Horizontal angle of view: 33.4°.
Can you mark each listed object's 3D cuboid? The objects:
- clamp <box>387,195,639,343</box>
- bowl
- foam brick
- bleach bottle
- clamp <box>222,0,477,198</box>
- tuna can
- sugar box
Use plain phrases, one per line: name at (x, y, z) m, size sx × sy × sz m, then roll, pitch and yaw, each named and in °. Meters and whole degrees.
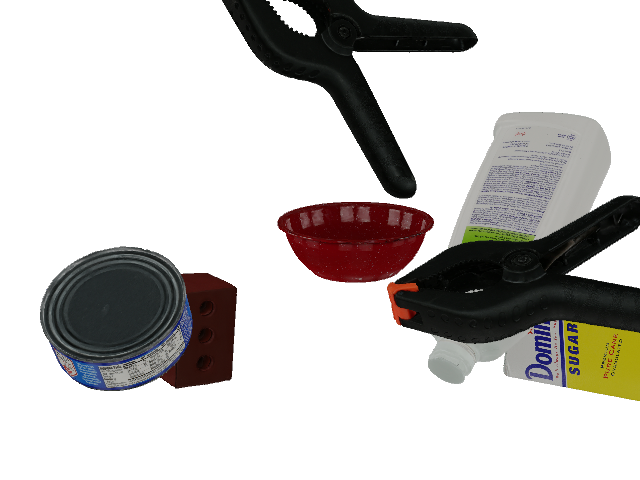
clamp at (0.128, 0.029, 0.625) m, size 0.171 × 0.039 × 0.120 m, roll -17°, pitch 28°, yaw 2°
bowl at (0.037, 0.004, 1.101) m, size 0.162 × 0.055 × 0.162 m, roll -1°, pitch 15°, yaw 0°
foam brick at (-0.101, 0.069, 0.839) m, size 0.052 × 0.078 × 0.051 m, roll -4°, pitch 14°, yaw -34°
bleach bottle at (0.141, 0.004, 0.833) m, size 0.103 × 0.250 × 0.068 m, roll 6°, pitch -41°, yaw 37°
clamp at (0.011, -0.134, 0.776) m, size 0.209 × 0.164 × 0.036 m, roll 25°, pitch -29°, yaw -16°
tuna can at (-0.120, 0.046, 0.633) m, size 0.086 × 0.086 × 0.034 m, roll 0°, pitch -42°, yaw 6°
sugar box at (0.274, 0.103, 1.053) m, size 0.176 × 0.093 × 0.048 m, roll 8°, pitch 22°, yaw 8°
